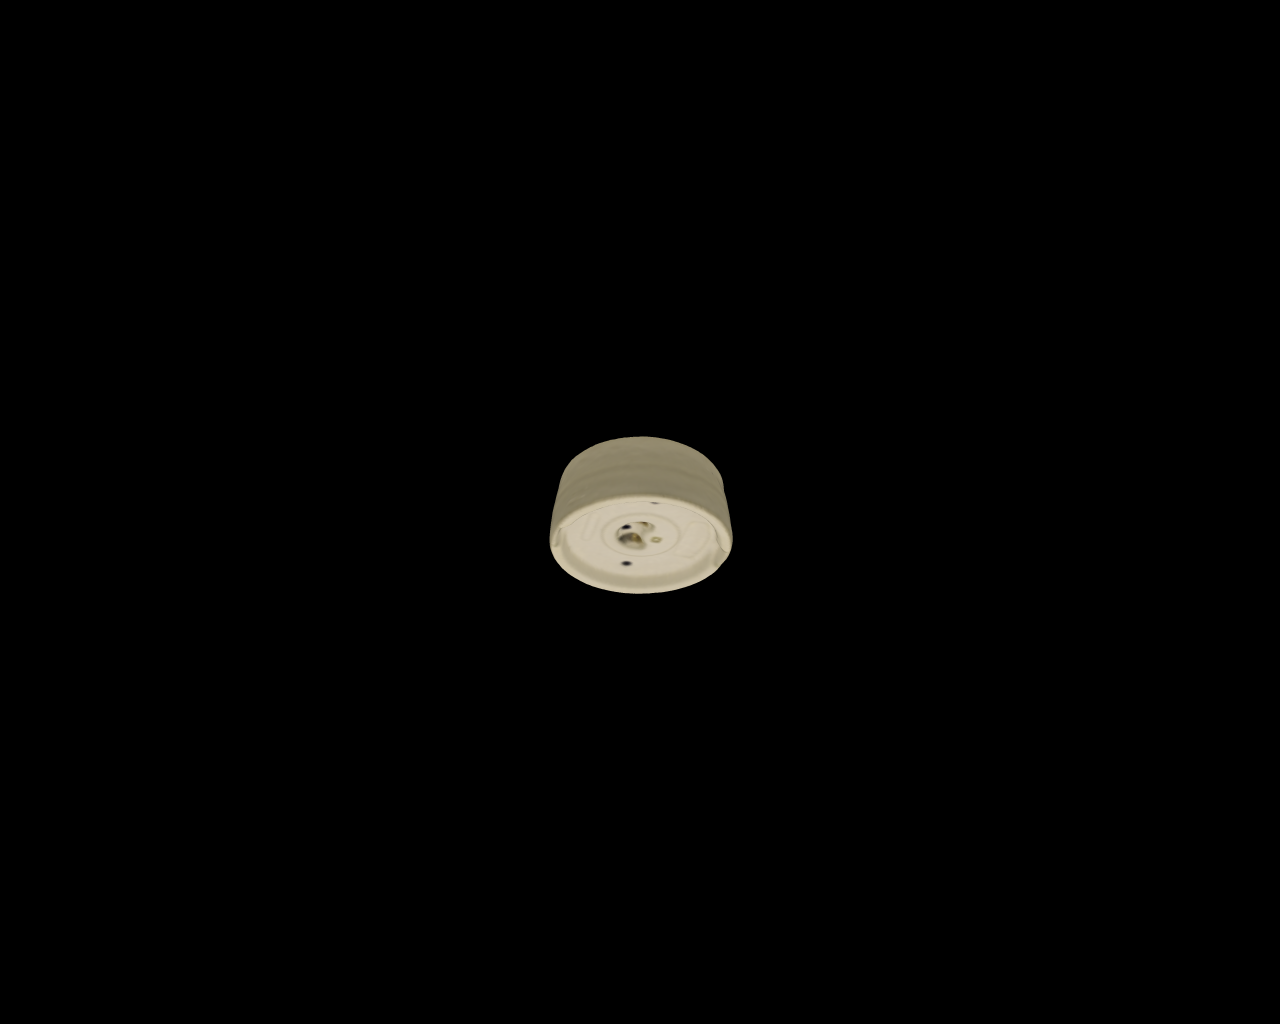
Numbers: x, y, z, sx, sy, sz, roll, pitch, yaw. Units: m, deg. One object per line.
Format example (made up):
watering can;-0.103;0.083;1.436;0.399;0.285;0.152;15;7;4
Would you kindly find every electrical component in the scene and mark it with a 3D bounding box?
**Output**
electrical component;0.001;-0.003;0.650;0.108;0.060;0.108;0;-35;0
